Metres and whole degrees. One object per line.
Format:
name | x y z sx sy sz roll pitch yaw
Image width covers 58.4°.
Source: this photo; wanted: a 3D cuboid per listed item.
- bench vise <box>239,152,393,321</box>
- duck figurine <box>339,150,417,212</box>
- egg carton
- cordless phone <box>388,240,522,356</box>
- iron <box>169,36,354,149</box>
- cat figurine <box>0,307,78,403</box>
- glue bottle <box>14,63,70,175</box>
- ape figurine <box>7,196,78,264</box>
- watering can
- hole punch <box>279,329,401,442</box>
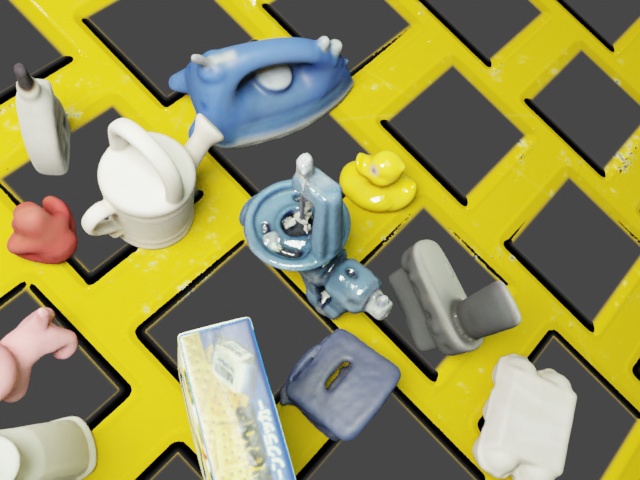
bench vise | 0.011 -0.008 0.634 0.207 0.219 0.121 27 67 -4
duck figurine | 0.085 -0.084 0.753 0.104 0.086 0.077 18 68 -8
egg carton | 0.248 0.221 0.698 0.107 0.069 0.150 24 67 -5
cordless phone | 0.165 0.056 0.671 0.094 0.185 0.147 -23 78 -20
iron | -0.054 -0.213 0.731 0.259 0.141 0.118 -19 77 -20
cat figurine | -0.311 0.116 0.563 0.067 0.117 0.128 41 67 2
glue bottle | -0.305 -0.138 0.623 0.037 0.173 0.078 0 71 -14
ape figurine | -0.306 -0.014 0.624 0.078 0.092 0.076 -37 83 -22
watering can | -0.182 -0.072 0.621 0.101 0.194 0.173 25 67 -4
hole punch | 0.021 0.163 0.648 0.101 0.091 0.109 42 67 3
